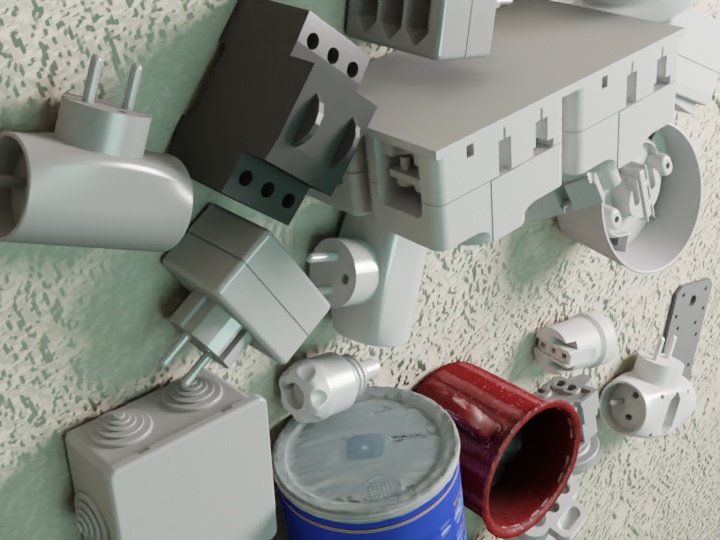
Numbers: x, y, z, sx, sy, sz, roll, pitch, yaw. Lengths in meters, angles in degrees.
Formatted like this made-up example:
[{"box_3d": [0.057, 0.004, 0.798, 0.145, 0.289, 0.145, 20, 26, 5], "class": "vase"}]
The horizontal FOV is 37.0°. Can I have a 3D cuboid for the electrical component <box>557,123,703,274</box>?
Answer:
[{"box_3d": [0.179, -0.053, 0.715, 0.099, 0.064, 0.099, -22, 124, -37], "class": "electrical component"}]

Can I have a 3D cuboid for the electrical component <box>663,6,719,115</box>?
[{"box_3d": [0.189, -0.138, 0.685, 0.096, 0.062, 0.061, 6, 105, -46], "class": "electrical component"}]

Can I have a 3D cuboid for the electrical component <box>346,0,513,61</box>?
[{"box_3d": [0.044, -0.136, 0.537, 0.077, 0.066, 0.047, -14, 118, -41], "class": "electrical component"}]

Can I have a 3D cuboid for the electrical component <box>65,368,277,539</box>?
[{"box_3d": [-0.092, 0.106, 0.531, 0.100, 0.048, 0.099, -24, 125, -36], "class": "electrical component"}]

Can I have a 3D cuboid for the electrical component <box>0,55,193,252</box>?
[{"box_3d": [-0.108, -0.048, 0.442, 0.077, 0.044, 0.079, 3, 107, -46], "class": "electrical component"}]

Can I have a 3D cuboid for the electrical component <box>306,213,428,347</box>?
[{"box_3d": [0.000, 0.000, 0.576, 0.079, 0.043, 0.077, -6, 113, -43], "class": "electrical component"}]

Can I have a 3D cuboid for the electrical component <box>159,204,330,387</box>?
[{"box_3d": [-0.066, 0.021, 0.517, 0.076, 0.047, 0.065, -51, 137, -14], "class": "electrical component"}]

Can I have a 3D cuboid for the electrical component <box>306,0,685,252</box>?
[{"box_3d": [0.068, -0.080, 0.559, 0.186, 0.105, 0.060, -29, 128, -33], "class": "electrical component"}]

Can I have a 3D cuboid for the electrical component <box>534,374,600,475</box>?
[{"box_3d": [0.148, 0.115, 0.781, 0.066, 0.048, 0.055, -31, 121, -32], "class": "electrical component"}]

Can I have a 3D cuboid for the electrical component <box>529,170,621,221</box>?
[{"box_3d": [0.118, -0.067, 0.652, 0.055, 0.066, 0.048, 60, 26, -32], "class": "electrical component"}]

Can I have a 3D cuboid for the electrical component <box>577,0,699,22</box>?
[{"box_3d": [0.153, -0.187, 0.599, 0.099, 0.099, 0.064, -61, 151, -3], "class": "electrical component"}]

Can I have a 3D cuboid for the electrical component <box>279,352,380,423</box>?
[{"box_3d": [-0.014, 0.062, 0.600, 0.061, 0.035, 0.035, -15, 119, -43], "class": "electrical component"}]

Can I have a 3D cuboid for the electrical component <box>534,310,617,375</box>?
[{"box_3d": [0.151, 0.052, 0.758, 0.046, 0.040, 0.040, -12, 118, -35], "class": "electrical component"}]

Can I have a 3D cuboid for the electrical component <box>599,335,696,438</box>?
[{"box_3d": [0.234, 0.089, 0.856, 0.077, 0.043, 0.079, -2, 110, -45], "class": "electrical component"}]

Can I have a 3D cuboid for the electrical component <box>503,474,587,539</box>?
[{"box_3d": [0.120, 0.164, 0.759, 0.058, 0.078, 0.057, -47, 156, -18], "class": "electrical component"}]
